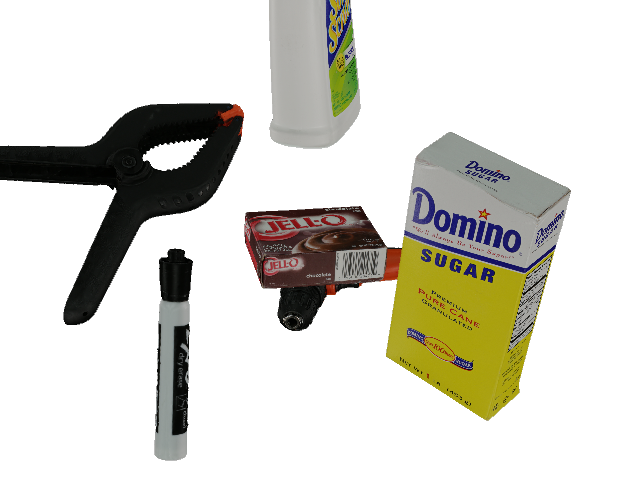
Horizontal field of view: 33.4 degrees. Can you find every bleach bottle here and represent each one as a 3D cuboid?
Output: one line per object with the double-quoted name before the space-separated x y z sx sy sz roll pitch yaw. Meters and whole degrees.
"bleach bottle" -0.011 -0.213 0.919 0.068 0.251 0.102 8 34 21

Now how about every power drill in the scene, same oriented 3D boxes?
"power drill" 0.050 0.045 1.211 0.188 0.057 0.184 0 29 10

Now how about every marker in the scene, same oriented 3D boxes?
"marker" -0.083 0.065 0.605 0.020 0.121 0.020 3 10 -1

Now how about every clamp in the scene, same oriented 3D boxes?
"clamp" -0.138 -0.037 0.773 0.209 0.165 0.036 -24 -25 -23

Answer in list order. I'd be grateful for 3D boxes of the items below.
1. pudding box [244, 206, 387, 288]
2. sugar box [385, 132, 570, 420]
"pudding box" -0.006 0.004 0.951 0.113 0.039 0.090 -2 27 -14
"sugar box" 0.098 0.026 0.701 0.093 0.176 0.048 30 47 29
